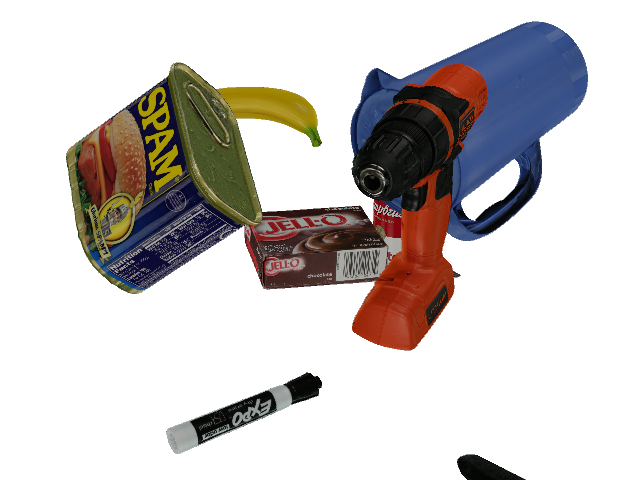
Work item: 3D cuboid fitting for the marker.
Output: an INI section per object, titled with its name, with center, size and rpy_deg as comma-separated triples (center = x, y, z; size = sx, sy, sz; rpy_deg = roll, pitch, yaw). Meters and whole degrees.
[marker]
center = -0.051, 0.121, 0.758
size = 0.120, 0.020, 0.020
rpy_deg = -19, 9, -28

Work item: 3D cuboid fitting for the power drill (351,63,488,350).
[power drill]
center = 0.065, -0.017, 0.763
size = 0.057, 0.188, 0.184
rpy_deg = 19, 34, 20

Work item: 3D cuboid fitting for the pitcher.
[pitcher]
center = 0.160, -0.118, 1.049
size = 0.145, 0.149, 0.242
rpy_deg = 30, 46, 34

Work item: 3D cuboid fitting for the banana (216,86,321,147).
[banana]
center = -0.085, -0.149, 1.223
size = 0.198, 0.037, 0.069
rpy_deg = 8, 42, 16

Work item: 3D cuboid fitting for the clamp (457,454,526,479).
[clamp]
center = 0.194, 0.242, 0.858
size = 0.210, 0.036, 0.164
rpy_deg = 1, 34, 24

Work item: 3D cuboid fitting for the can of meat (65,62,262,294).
[can of meat]
center = -0.088, -0.033, 0.582
size = 0.084, 0.102, 0.057
rpy_deg = -32, -39, 19

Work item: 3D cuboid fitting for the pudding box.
[pudding box]
center = -0.006, 0.004, 0.949
size = 0.113, 0.039, 0.090
rpy_deg = -2, 27, -14

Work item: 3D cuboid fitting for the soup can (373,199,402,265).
[soup can]
center = 0.094, -0.017, 1.239
size = 0.068, 0.102, 0.068
rpy_deg = 0, 24, 0
